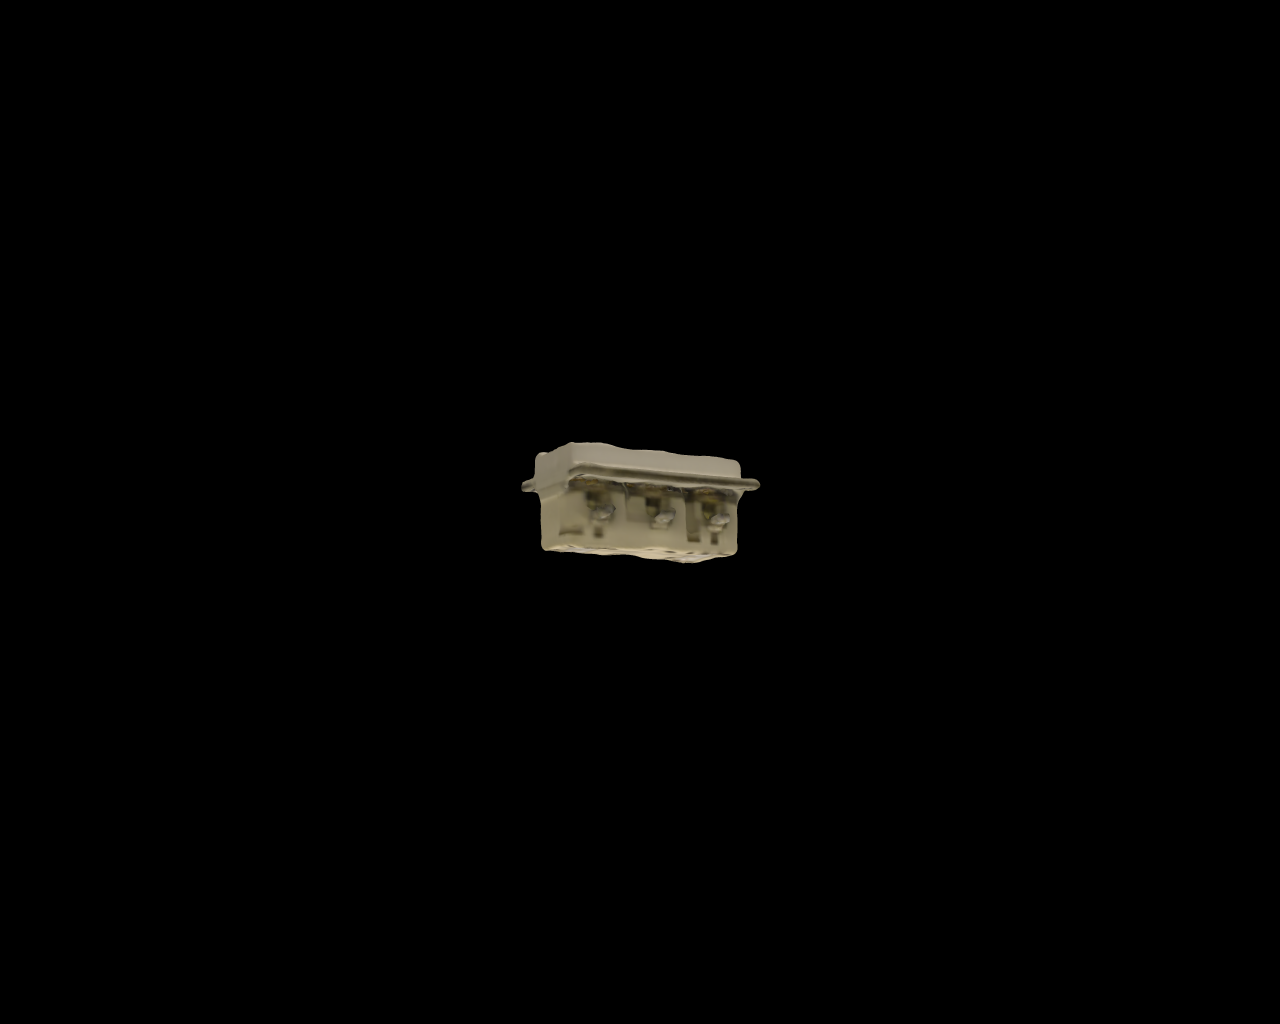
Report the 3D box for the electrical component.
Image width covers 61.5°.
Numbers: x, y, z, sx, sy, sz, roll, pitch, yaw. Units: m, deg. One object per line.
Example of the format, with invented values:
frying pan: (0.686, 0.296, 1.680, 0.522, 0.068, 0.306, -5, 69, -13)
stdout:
electrical component: (0.001, -0.003, 0.650, 0.121, 0.063, 0.078, 5, -10, -32)
